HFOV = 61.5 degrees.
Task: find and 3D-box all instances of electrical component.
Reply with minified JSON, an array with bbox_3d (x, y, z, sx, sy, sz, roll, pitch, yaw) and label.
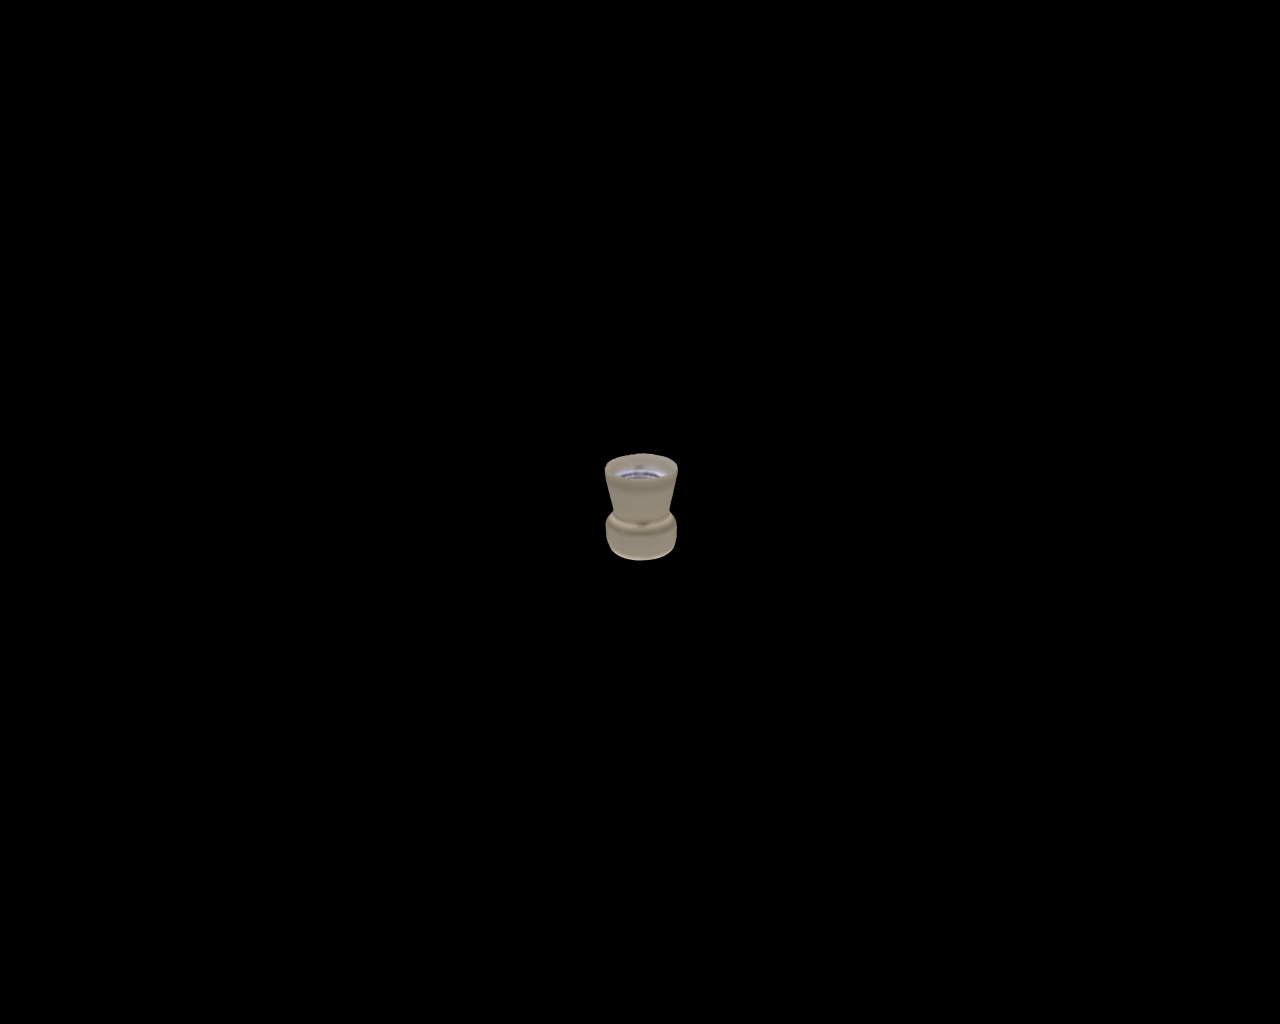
[{"bbox_3d":[0.001,-0.003,0.650,0.045,0.055,0.045,0,23,0],"label":"electrical component"}]
